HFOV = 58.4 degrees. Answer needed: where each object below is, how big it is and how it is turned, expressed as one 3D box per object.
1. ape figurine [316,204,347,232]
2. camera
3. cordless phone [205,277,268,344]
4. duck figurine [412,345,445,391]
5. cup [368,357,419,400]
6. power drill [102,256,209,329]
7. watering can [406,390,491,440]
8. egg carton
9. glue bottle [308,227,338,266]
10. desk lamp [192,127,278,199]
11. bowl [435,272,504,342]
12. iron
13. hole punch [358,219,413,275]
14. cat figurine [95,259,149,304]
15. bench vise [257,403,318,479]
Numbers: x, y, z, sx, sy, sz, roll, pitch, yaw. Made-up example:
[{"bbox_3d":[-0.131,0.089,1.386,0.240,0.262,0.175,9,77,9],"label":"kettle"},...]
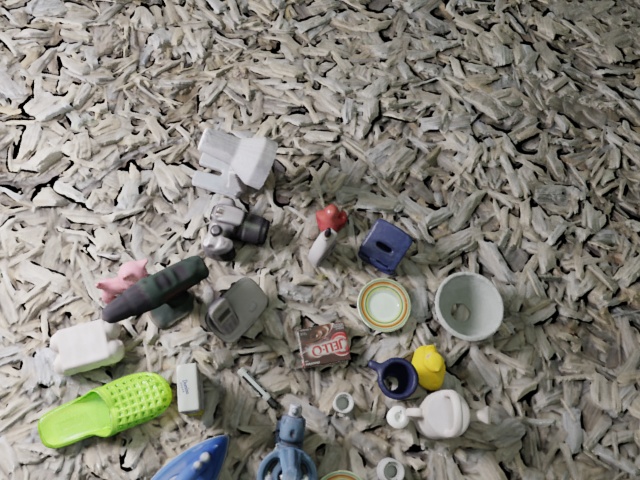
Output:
[{"bbox_3d":[0.027,-0.057,1.401,0.078,0.092,0.076,21,70,2],"label":"ape figurine"},{"bbox_3d":[-0.195,-0.022,1.360,0.137,0.101,0.143,15,70,-1],"label":"camera"},{"bbox_3d":[-0.186,0.142,1.258,0.094,0.185,0.148,37,71,7],"label":"cordless phone"},{"bbox_3d":[0.257,0.289,1.309,0.077,0.086,0.104,-5,71,-8],"label":"duck figurine"},{"bbox_3d":[0.154,0.309,1.286,0.117,0.095,0.092,28,70,4],"label":"cup"},{"bbox_3d":[-0.342,0.125,1.234,0.230,0.208,0.075,-35,77,-16],"label":"power drill"},{"bbox_3d":[0.276,0.371,1.225,0.173,0.194,0.101,-17,73,-12],"label":"watering can"},{"bbox_3d":[-0.507,0.233,1.251,0.150,0.069,0.107,-16,73,-11],"label":"egg carton"},{"bbox_3d":[0.012,0.005,1.335,0.037,0.173,0.078,41,72,9],"label":"glue bottle"},{"bbox_3d":[-0.204,-0.181,1.354,0.203,0.213,0.118,15,70,-1],"label":"desk lamp"},{"bbox_3d":[0.347,0.164,1.369,0.167,0.074,0.167,2,70,-6],"label":"bowl"},{"bbox_3d":[-0.279,0.493,1.148,0.118,0.141,0.259,40,71,8],"label":"iron"},{"bbox_3d":[0.159,0.018,1.390,0.108,0.091,0.101,32,70,5],"label":"hole punch"},{"bbox_3d":[-0.439,0.089,1.284,0.128,0.117,0.067,-16,73,-11],"label":"cat figurine"},{"bbox_3d":[-0.071,0.439,1.148,0.121,0.219,0.207,-9,72,-9],"label":"bench vise"}]
